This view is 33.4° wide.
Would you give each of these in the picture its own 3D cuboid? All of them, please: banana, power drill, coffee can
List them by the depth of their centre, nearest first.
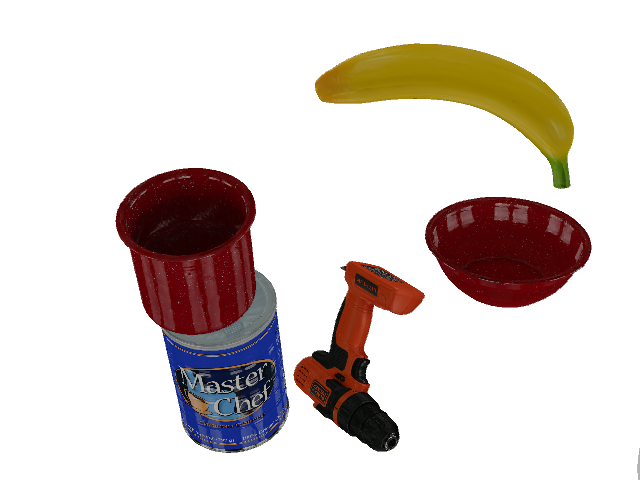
[{"bbox_3d":[0.097,-0.097,0.729,0.197,0.069,0.037,19,-1,-11],"label":"banana"},{"bbox_3d":[-0.084,0.106,0.955,0.103,0.140,0.103,-3,40,2],"label":"coffee can"},{"bbox_3d":[0.053,0.132,1.250,0.057,0.188,0.185,13,13,-41],"label":"power drill"}]

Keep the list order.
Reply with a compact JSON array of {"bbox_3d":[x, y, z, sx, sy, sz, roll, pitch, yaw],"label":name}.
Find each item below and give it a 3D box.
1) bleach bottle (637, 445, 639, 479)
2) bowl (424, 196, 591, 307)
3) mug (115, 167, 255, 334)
[{"bbox_3d":[0.281,0.094,0.693,0.103,0.068,0.250,12,24,25],"label":"bleach bottle"},{"bbox_3d":[0.183,0.018,1.059,0.162,0.055,0.162,0,32,0],"label":"bowl"},{"bbox_3d":[-0.095,0.004,0.739,0.093,0.081,0.117,-29,49,-25],"label":"mug"}]
